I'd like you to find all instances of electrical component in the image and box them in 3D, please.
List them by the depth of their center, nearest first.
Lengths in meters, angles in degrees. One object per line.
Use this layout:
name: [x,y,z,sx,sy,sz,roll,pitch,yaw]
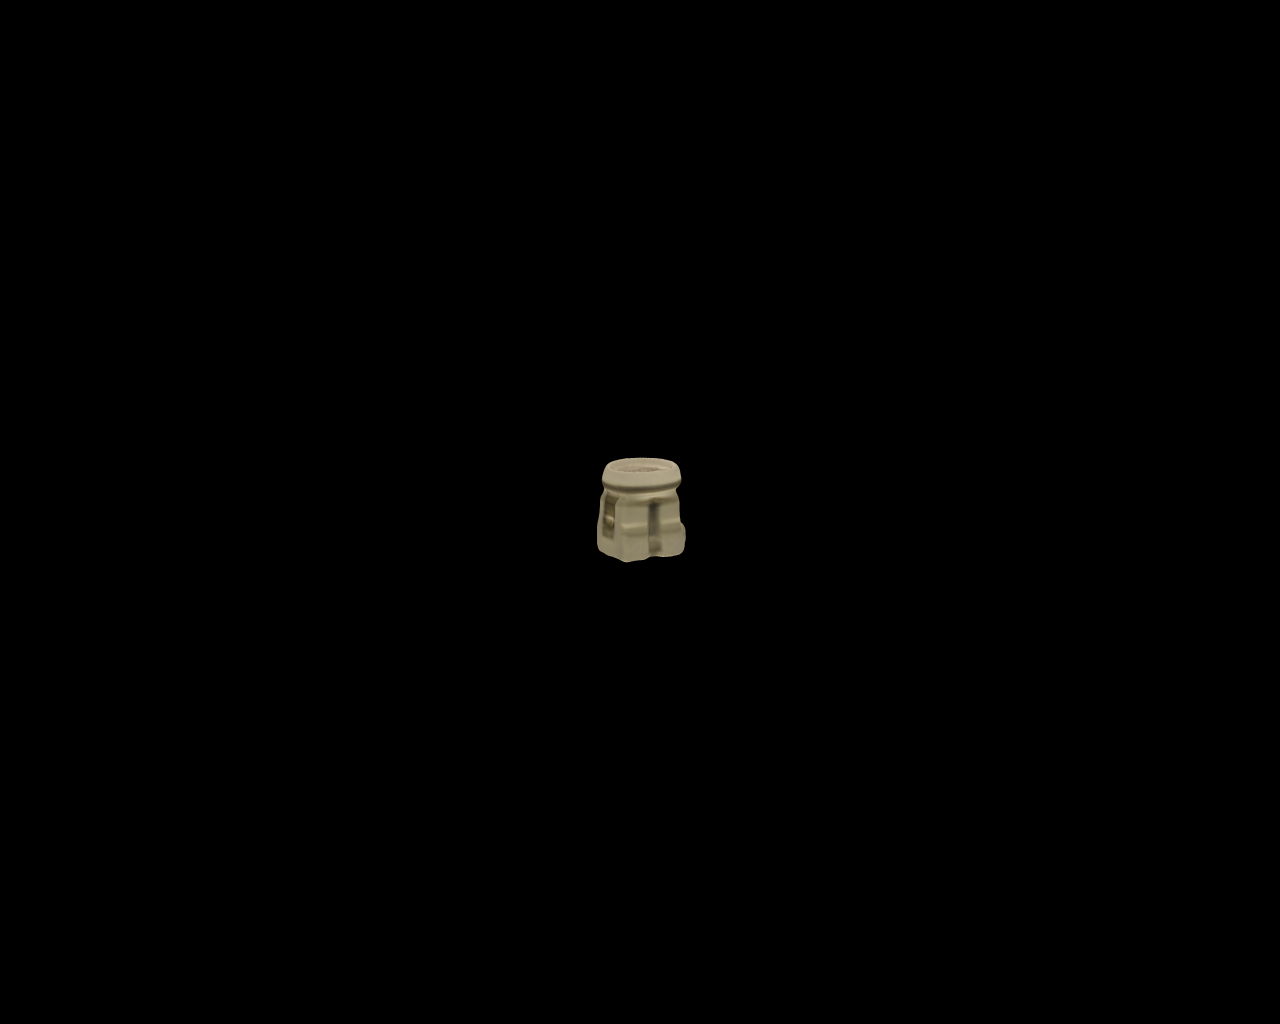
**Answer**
electrical component: [0.001,-0.003,0.650,0.066,0.055,0.048,-8,15,-30]
